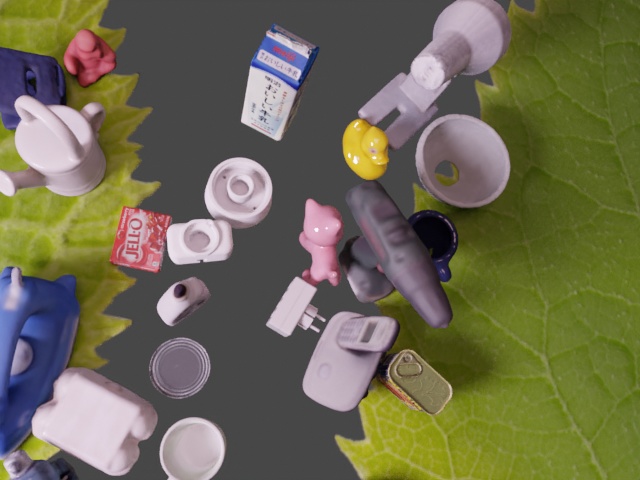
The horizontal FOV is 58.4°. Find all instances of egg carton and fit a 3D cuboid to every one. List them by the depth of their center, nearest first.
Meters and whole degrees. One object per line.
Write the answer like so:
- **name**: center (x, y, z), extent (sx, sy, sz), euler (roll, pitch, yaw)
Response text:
- **egg carton**: center (-0.305, 0.246, 0.784), extent (0.150, 0.069, 0.107), euler (28, 73, -4)

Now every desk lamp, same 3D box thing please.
- **desk lamp**: center (0.188, -0.272, 0.934), extent (0.118, 0.213, 0.203), euler (45, 73, 1)

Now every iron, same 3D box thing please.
- **iron**: center (-0.401, 0.159, 0.746), extent (0.119, 0.141, 0.258), euler (8, 75, -10)

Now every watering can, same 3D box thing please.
- **watering can**: center (-0.367, -0.129, 0.793), extent (0.101, 0.194, 0.173), euler (19, 74, -7)

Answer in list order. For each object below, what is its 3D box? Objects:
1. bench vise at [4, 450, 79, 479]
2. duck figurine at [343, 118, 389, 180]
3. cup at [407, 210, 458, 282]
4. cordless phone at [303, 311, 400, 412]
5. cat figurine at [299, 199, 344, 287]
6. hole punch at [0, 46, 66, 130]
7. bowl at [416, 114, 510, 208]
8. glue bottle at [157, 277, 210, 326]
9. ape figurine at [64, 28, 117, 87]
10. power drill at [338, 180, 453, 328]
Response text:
- **bench vise**: center (-0.323, 0.356, 0.676), extent (0.207, 0.219, 0.121), euler (38, 73, -1)
- **duck figurine**: center (0.084, -0.160, 0.952), extent (0.077, 0.086, 0.104), euler (-20, 82, -15)
- **cup**: center (0.170, 0.018, 0.924), extent (0.092, 0.095, 0.118), euler (-21, 82, -16)
- **cordless phone**: center (0.050, 0.171, 0.816), extent (0.094, 0.185, 0.148), euler (25, 73, -5)
- **cat figurine**: center (0.008, 0.003, 0.882), extent (0.067, 0.117, 0.128), euler (-6, 78, -13)
- **hole punch**: center (-0.435, -0.230, 0.856), extent (0.101, 0.091, 0.108), euler (-7, 79, -13)
- **bowl**: center (0.234, -0.126, 0.982), extent (0.167, 0.074, 0.167), euler (3, 77, -11)
- **glue bottle**: center (-0.190, 0.079, 0.793), extent (0.078, 0.173, 0.037), euler (-36, 86, -17)
- **ape figurine**: center (-0.357, -0.291, 0.887), extent (0.078, 0.092, 0.076), euler (2, 77, -11)
- **power drill**: center (0.100, 0.032, 0.847), extent (0.076, 0.208, 0.229), euler (-25, 83, -16)
